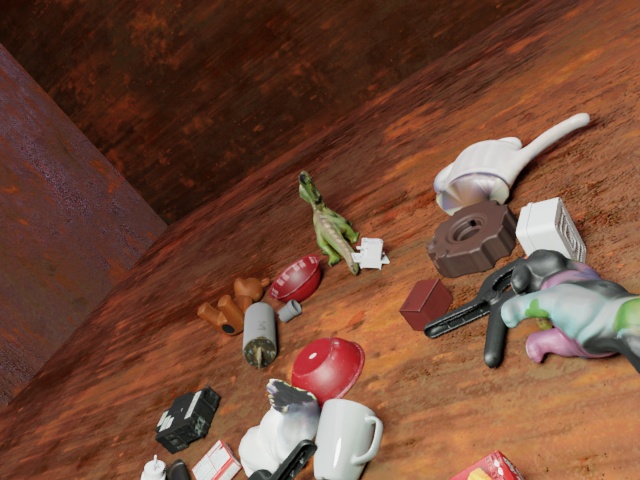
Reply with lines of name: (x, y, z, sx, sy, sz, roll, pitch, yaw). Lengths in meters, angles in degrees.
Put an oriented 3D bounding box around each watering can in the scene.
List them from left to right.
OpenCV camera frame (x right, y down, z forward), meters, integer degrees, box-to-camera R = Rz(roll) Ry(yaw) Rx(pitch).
watering can: (0.379, -0.155, 1.084, 0.344, 0.103, 0.229, -19, 27, 43)

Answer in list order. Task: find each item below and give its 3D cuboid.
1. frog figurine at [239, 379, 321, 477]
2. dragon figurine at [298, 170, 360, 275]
frog figurine: (-0.064, 0.326, 0.843, 0.138, 0.122, 0.159, 23, 99, 62)
dragon figurine: (0.004, -0.068, 1.355, 0.122, 0.240, 0.415, -34, 17, 0)
